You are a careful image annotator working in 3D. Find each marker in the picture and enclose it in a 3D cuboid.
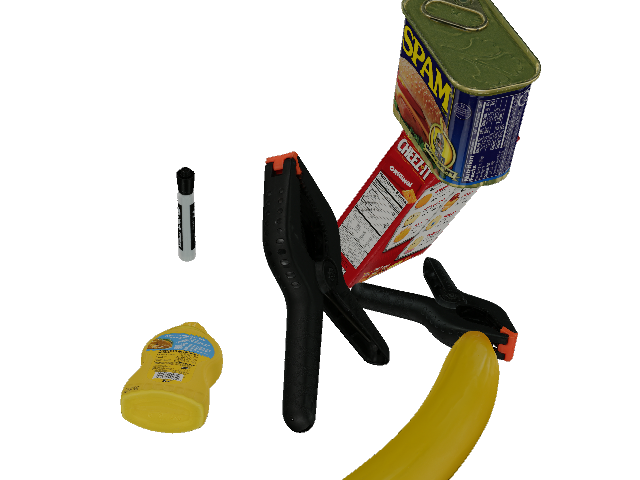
[{"bbox_3d":[-0.142,-0.028,1.126,0.020,0.121,0.020,3,42,-3],"label":"marker"}]

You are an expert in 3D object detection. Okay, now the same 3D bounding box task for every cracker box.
[{"bbox_3d":[0.110,-0.054,1.238,0.163,0.072,0.214,-22,-25,-47],"label":"cracker box"}]

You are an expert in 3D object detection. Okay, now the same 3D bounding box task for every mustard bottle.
[{"bbox_3d":[-0.166,0.149,1.254,0.096,0.058,0.191,5,25,4],"label":"mustard bottle"}]

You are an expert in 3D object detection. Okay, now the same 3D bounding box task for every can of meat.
[{"bbox_3d":[0.085,-0.094,0.660,0.057,0.102,0.084,-13,-40,-16],"label":"can of meat"}]

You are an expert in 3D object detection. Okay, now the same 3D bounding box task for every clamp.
[{"bbox_3d":[0.128,0.064,1.052,0.172,0.039,0.120,26,39,32],"label":"clamp"},{"bbox_3d":[-0.001,0.033,0.861,0.036,0.210,0.164,-11,1,28],"label":"clamp"}]

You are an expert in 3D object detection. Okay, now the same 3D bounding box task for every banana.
[{"bbox_3d":[0.048,0.111,0.586,0.197,0.037,0.070,-36,37,-31],"label":"banana"}]
